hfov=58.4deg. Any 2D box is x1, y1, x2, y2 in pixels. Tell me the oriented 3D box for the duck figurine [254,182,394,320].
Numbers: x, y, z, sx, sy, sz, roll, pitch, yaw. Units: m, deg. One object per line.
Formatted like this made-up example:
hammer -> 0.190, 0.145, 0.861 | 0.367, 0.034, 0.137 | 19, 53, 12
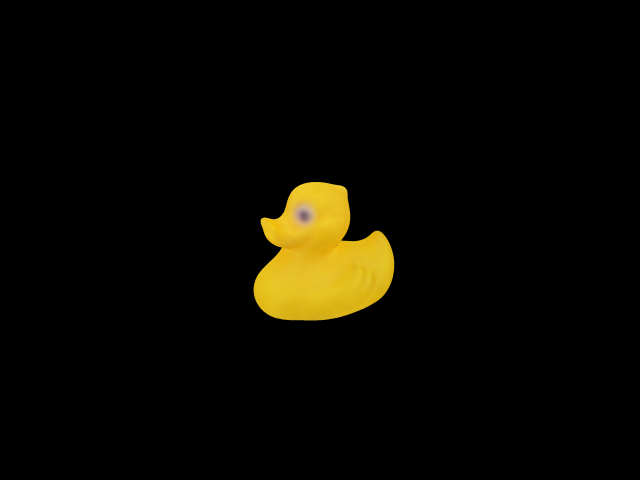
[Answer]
duck figurine -> 0.004, 0.001, 0.400 | 0.105, 0.086, 0.077 | -9, 23, -22
